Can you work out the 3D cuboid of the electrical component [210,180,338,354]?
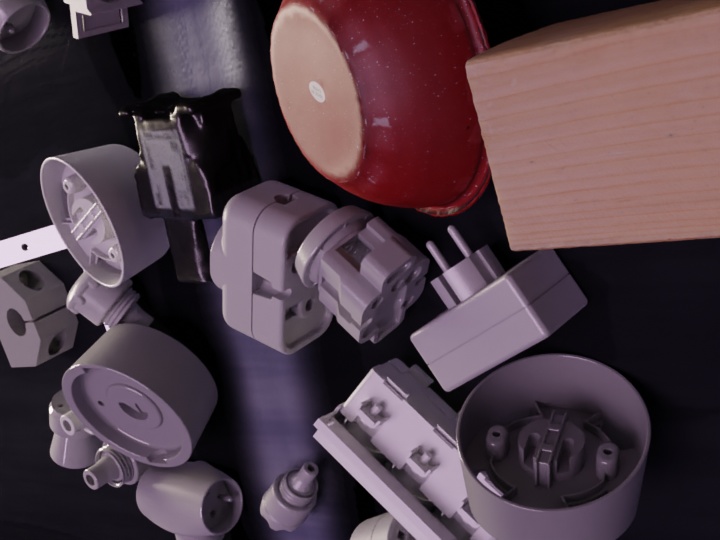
[{"bbox_3d":[-0.053,-0.004,0.671,0.059,0.054,0.095,23,125,30],"label":"electrical component"}]

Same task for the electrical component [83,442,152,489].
[{"bbox_3d":[-0.192,0.153,0.861,0.048,0.062,0.048,19,122,33],"label":"electrical component"}]

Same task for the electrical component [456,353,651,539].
[{"bbox_3d":[0.101,0.098,0.564,0.099,0.099,0.064,16,127,34],"label":"electrical component"}]

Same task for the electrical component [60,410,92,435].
[{"bbox_3d":[-0.208,0.109,0.852,0.043,0.062,0.043,19,122,33],"label":"electrical component"}]

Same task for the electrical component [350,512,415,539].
[{"bbox_3d":[0.025,0.183,0.699,0.047,0.055,0.055,-28,92,48],"label":"electrical component"}]

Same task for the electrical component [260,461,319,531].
[{"bbox_3d":[-0.046,0.157,0.759,0.035,0.035,0.061,43,130,15],"label":"electrical component"}]

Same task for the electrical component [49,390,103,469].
[{"bbox_3d":[-0.237,0.131,0.901,0.045,0.045,0.055,27,126,28],"label":"electrical component"}]

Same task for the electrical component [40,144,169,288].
[{"bbox_3d":[-0.180,-0.039,0.753,0.099,0.064,0.099,19,122,32],"label":"electrical component"}]

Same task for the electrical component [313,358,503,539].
[{"bbox_3d":[0.041,0.115,0.642,0.121,0.079,0.063,43,110,16],"label":"electrical component"}]

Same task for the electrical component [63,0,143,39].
[{"bbox_3d":[-0.177,-0.194,0.690,0.064,0.042,0.081,22,123,35],"label":"electrical component"}]

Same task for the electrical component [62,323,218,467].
[{"bbox_3d":[-0.156,0.087,0.792,0.108,0.060,0.108,17,138,16],"label":"electrical component"}]

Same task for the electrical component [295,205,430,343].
[{"bbox_3d":[0.000,0.000,0.623,0.057,0.058,0.078,43,155,20],"label":"electrical component"}]

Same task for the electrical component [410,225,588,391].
[{"bbox_3d":[0.064,0.012,0.584,0.083,0.047,0.075,-37,86,44],"label":"electrical component"}]

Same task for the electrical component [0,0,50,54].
[{"bbox_3d":[-0.253,-0.205,0.745,0.077,0.044,0.079,44,132,14],"label":"electrical component"}]

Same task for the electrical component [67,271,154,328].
[{"bbox_3d":[-0.184,0.025,0.805,0.062,0.048,0.048,38,134,-6],"label":"electrical component"}]

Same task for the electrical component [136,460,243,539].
[{"bbox_3d":[-0.129,0.194,0.840,0.077,0.044,0.079,1,112,40],"label":"electrical component"}]
